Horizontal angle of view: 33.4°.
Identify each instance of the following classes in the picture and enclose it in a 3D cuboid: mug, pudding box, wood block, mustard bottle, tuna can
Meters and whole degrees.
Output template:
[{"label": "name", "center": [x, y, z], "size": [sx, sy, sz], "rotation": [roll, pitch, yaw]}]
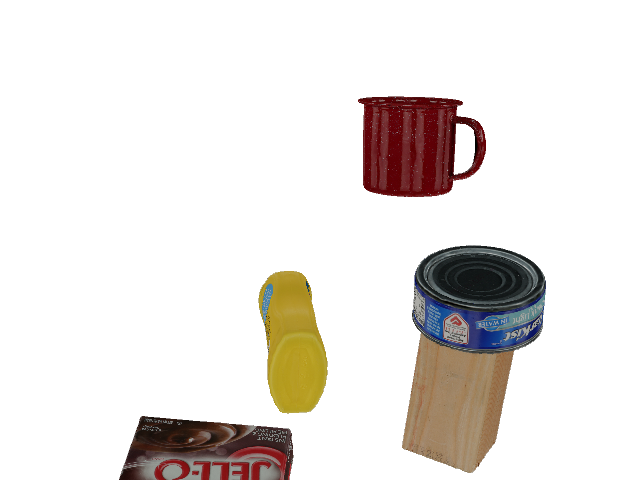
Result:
[{"label": "mug", "center": [0.090, -0.083, 0.948], "size": [0.117, 0.081, 0.093], "rotation": [6, 13, 23]}, {"label": "pudding box", "center": [-0.079, 0.166, 0.735], "size": [0.113, 0.039, 0.090], "rotation": [3, 28, 4]}, {"label": "wood block", "center": [0.162, 0.142, 1.205], "size": [0.090, 0.206, 0.090], "rotation": [16, 22, 23]}, {"label": "mustard bottle", "center": [-0.032, 0.087, 1.101], "size": [0.058, 0.096, 0.191], "rotation": [-2, 27, -7]}, {"label": "tuna can", "center": [0.103, 0.036, 0.695], "size": [0.086, 0.034, 0.086], "rotation": [-1, 28, 0]}]
